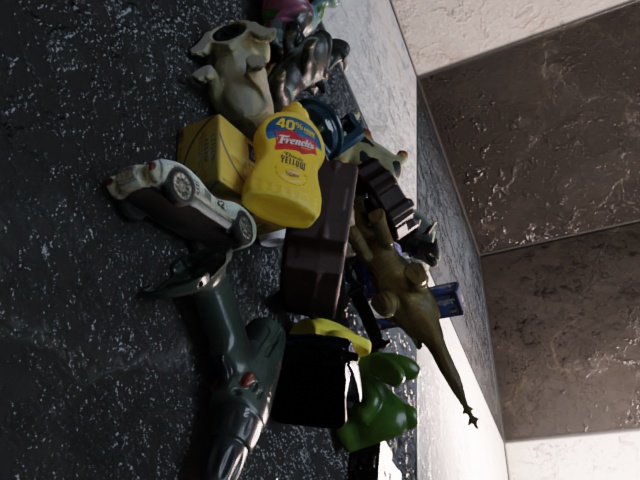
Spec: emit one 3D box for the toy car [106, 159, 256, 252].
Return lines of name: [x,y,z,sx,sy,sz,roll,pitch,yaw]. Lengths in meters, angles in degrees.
toy car: [-0.143,-0.032,0.594,0.201,0.074,0.056,39,41,-57]

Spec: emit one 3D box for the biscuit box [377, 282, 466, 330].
biscuit box: [0.216,0.146,1.190,0.062,0.203,0.059,69,24,-13]

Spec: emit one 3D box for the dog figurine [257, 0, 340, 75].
dog figurine: [-0.078,-0.395,0.970,0.219,0.192,0.108,-57,143,-16]

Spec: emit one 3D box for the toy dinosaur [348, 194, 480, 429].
toy dinosaur: [0.157,0.105,0.964,0.198,0.105,0.472,49,16,-57]

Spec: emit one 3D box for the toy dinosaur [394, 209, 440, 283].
toy dinosaur: [0.231,0.013,1.358,0.405,0.131,0.192,-26,129,-78]

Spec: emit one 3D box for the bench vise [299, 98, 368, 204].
bench vise: [0.016,-0.169,0.976,0.223,0.129,0.240,52,47,-2]

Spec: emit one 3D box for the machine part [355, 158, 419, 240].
machine part: [0.122,-0.081,1.059,0.179,0.056,0.179,55,-6,9]

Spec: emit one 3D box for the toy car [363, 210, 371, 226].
toy car: [0.081,-0.106,1.193,0.053,0.089,0.202,121,-29,-54]

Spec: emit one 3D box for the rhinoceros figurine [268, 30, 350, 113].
rhinoceros figurine: [-0.025,-0.277,0.877,0.190,0.073,0.111,-44,139,-22]

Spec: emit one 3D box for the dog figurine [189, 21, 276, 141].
dog figurine: [-0.105,-0.208,0.802,0.190,0.121,0.172,72,20,-50]

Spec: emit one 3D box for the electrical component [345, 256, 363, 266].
electrical component: [0.088,0.018,1.135,0.021,0.094,0.063,55,2,-44]

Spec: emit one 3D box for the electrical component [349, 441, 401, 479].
electrical component: [0.095,0.411,0.924,0.134,0.058,0.114,-77,147,-49]

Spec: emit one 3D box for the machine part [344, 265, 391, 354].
machine part: [0.071,0.110,0.850,0.084,0.039,0.139,85,-16,-71]

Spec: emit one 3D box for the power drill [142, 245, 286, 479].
power drill: [-0.107,0.122,0.581,0.207,0.086,0.232,64,22,-17]

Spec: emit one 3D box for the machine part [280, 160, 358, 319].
machine part: [-0.002,-0.002,0.788,0.201,0.087,0.201,93,6,-56]

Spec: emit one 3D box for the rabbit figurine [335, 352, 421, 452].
rabbit figurine: [0.083,0.244,0.898,0.121,0.159,0.170,-3,69,-58]

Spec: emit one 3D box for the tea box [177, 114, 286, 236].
tea box: [-0.111,-0.078,0.714,0.169,0.068,0.098,33,48,-59]

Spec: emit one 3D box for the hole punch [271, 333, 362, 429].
hole punch: [-0.004,0.183,0.735,0.092,0.142,0.115,-9,98,-67]

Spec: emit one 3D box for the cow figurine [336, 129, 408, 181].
cow figurine: [0.085,-0.176,1.158,0.195,0.085,0.127,30,47,-5]
